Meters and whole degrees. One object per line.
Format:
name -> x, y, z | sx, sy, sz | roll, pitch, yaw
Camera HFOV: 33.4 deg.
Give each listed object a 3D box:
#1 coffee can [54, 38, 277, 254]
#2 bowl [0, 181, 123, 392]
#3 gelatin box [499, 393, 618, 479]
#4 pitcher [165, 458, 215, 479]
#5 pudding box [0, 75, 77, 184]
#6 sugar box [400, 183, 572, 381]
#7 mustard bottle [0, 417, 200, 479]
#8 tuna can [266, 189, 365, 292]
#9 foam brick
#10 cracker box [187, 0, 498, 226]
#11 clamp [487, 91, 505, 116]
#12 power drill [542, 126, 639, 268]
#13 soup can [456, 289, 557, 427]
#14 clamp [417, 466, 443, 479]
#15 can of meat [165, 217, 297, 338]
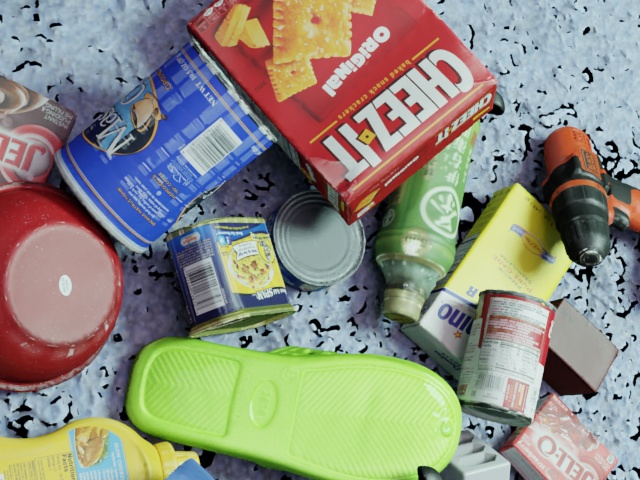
coffee can -> -0.119, -0.072, 0.828 | 0.140, 0.103, 0.103 | -39, 95, 3
bowl -> -0.204, 0.034, 0.794 | 0.161, 0.055, 0.162 | 3, 85, -42
gelatin box -> 0.217, 0.196, 0.966 | 0.089, 0.030, 0.073 | 47, 57, 2
pitcher -> -0.038, 0.274, 0.740 | 0.243, 0.145, 0.149 | 36, 35, 8
pudding box -> -0.261, -0.082, 0.836 | 0.113, 0.039, 0.090 | 26, 69, -15
sugar box -> 0.160, 0.043, 0.981 | 0.093, 0.048, 0.176 | 41, 64, -10
mustard bottle -> -0.182, 0.183, 0.794 | 0.191, 0.058, 0.096 | -6, 75, -24
tuna can -> -0.006, 0.001, 0.927 | 0.086, 0.034, 0.086 | 5, 76, -22
foam brick -> 0.226, 0.100, 0.992 | 0.078, 0.051, 0.053 | 43, 64, -9
cracker box -> 0.017, -0.148, 0.895 | 0.164, 0.072, 0.214 | -40, 76, -5
clamp -> 0.037, -0.139, 0.950 | 0.164, 0.036, 0.210 | -39, 71, -6
power drill -> 0.295, -0.012, 1.010 | 0.187, 0.057, 0.184 | 29, 38, -19
soup can -> 0.157, 0.100, 0.906 | 0.068, 0.069, 0.102 | 21, 73, -17
clamp -> 0.077, 0.261, 0.873 | 0.120, 0.039, 0.171 | -29, 123, 11
can of meat -> -0.072, 0.029, 0.861 | 0.101, 0.058, 0.084 | -1, 71, -61
